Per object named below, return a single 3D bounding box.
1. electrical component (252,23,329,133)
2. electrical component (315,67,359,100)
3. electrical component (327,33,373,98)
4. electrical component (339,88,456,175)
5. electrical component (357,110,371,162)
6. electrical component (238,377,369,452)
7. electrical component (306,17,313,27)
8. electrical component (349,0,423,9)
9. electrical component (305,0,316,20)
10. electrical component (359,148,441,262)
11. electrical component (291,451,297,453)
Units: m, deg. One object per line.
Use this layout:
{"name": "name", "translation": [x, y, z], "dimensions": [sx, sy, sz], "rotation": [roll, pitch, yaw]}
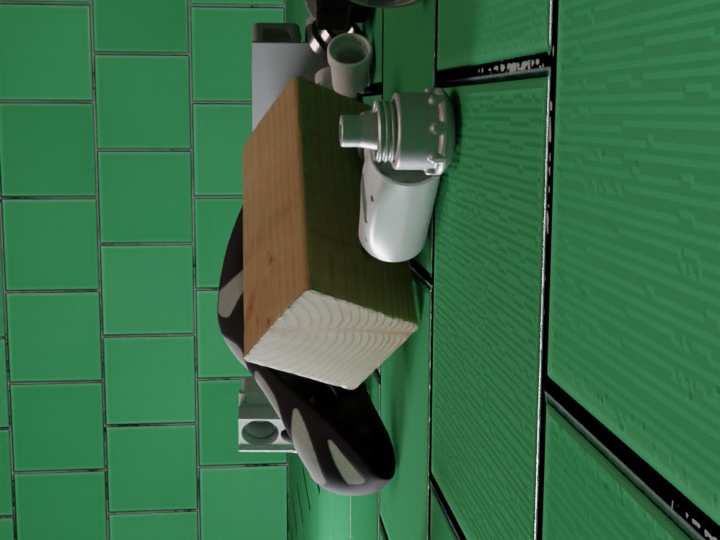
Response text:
{"name": "electrical component", "translation": [-0.062, -0.166, 1.143], "dimensions": [0.060, 0.105, 0.186], "rotation": [-99, 11, -54]}
{"name": "electrical component", "translation": [-0.024, -0.151, 1.075], "dimensions": [0.079, 0.044, 0.077], "rotation": [114, 155, -72]}
{"name": "electrical component", "translation": [-0.009, -0.182, 0.962], "dimensions": [0.046, 0.040, 0.040], "rotation": [89, 177, -59]}
{"name": "electrical component", "translation": [0.020, -0.077, 0.593], "dimensions": [0.048, 0.062, 0.048], "rotation": [179, 90, -84]}
{"name": "electrical component", "translation": [0.015, -0.085, 0.769], "dimensions": [0.035, 0.035, 0.061], "rotation": [98, 167, -54]}
{"name": "electrical component", "translation": [-0.055, 0.137, 1.040], "dimensions": [0.063, 0.121, 0.078], "rotation": [-94, 7, -52]}
{"name": "electrical component", "translation": [-0.036, -0.243, 1.185], "dimensions": [0.079, 0.043, 0.077], "rotation": [143, 127, -82]}
{"name": "electrical component", "translation": [0.016, -0.195, 0.666], "dimensions": [0.055, 0.055, 0.047], "rotation": [125, 148, -80]}
{"name": "electrical component", "translation": [-0.031, -0.316, 1.144], "dimensions": [0.099, 0.064, 0.099], "rotation": [166, 90, -78]}
{"name": "electrical component", "translation": [0.022, -0.059, 0.661], "dimensions": [0.077, 0.043, 0.079], "rotation": [98, 169, -55]}
{"name": "electrical component", "translation": [-0.049, 0.152, 1.105], "dimensions": [0.053, 0.095, 0.059], "rotation": [103, 165, -66]}
